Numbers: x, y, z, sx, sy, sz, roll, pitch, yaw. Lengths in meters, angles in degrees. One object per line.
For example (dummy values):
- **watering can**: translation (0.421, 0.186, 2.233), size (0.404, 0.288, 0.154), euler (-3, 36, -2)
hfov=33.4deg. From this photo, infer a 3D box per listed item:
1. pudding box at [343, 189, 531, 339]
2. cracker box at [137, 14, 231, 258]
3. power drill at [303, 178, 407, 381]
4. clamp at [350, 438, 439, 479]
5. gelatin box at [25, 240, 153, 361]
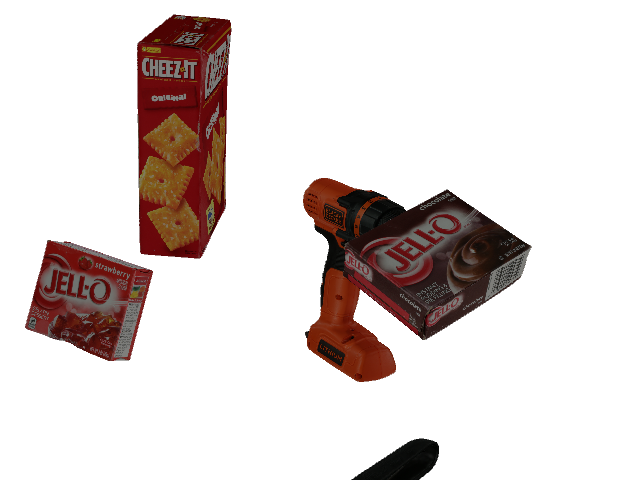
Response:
- **pudding box**: translation (0.087, 0.016, 0.804), size (0.113, 0.039, 0.090), euler (-26, 49, -33)
- **cracker box**: translation (-0.136, -0.110, 1.094), size (0.072, 0.214, 0.164), euler (5, 22, 3)
- **power drill**: translation (0.045, 0.042, 1.074), size (0.057, 0.188, 0.185), euler (-8, 22, -33)
- **clamp**: translation (-0.009, 0.184, 0.646), size (0.210, 0.036, 0.164), euler (-5, 28, 4)
- **gelatin box**: translation (-0.180, 0.046, 0.826), size (0.089, 0.073, 0.030), euler (17, 3, 25)
